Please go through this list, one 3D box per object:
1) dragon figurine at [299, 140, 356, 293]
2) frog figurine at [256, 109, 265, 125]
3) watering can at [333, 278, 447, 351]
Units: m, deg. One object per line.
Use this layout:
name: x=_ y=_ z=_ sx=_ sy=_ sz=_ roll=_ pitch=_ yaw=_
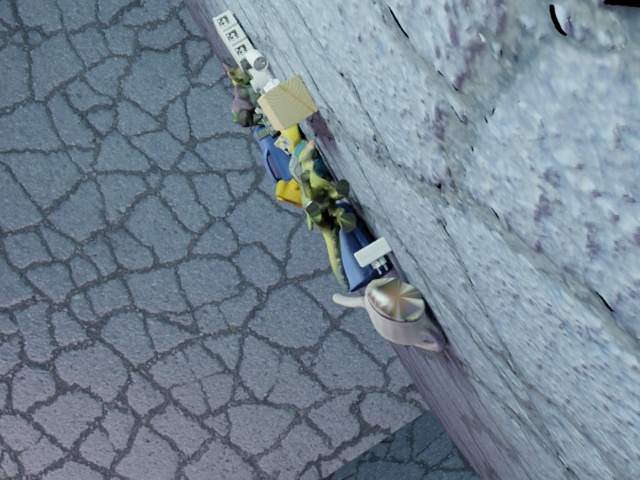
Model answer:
dragon figurine: x=0.004 y=-0.070 z=1.393 sx=0.242 sy=0.122 sz=0.410 roll=177 pitch=84 yaw=-79
frog figurine: x=-0.255 y=-0.551 z=2.104 sx=0.138 sy=0.123 sz=0.159 roll=-39 pitch=-46 yaw=-85
watering can: x=0.160 y=0.178 z=1.320 sx=0.350 sy=0.106 sz=0.219 roll=23 pitch=152 yaw=28
